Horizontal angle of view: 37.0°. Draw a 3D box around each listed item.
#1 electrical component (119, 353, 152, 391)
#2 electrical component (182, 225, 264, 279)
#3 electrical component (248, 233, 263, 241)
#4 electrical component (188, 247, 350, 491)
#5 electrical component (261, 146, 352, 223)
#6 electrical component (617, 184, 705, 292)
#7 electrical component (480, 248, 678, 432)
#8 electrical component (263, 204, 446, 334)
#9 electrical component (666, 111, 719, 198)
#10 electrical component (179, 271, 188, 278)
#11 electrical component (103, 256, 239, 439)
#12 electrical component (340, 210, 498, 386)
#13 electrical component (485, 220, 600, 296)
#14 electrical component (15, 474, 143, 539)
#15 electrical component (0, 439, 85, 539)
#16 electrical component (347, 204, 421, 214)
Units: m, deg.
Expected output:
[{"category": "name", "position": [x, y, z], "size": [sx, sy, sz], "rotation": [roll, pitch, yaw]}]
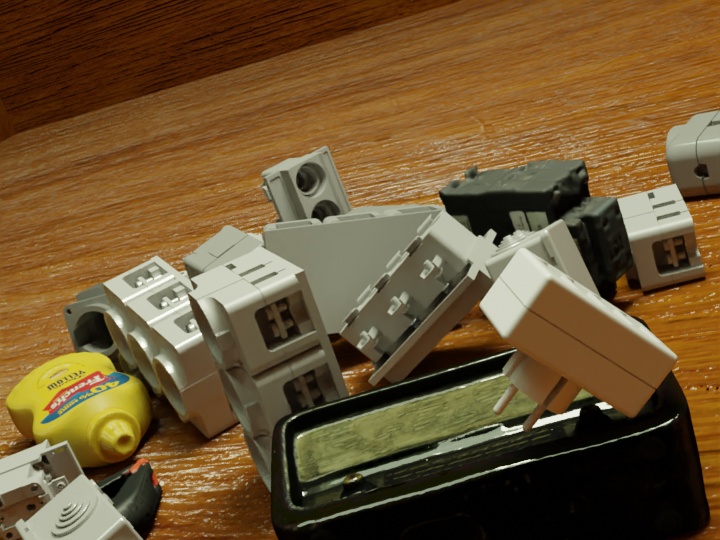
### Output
[{"category": "electrical component", "position": [-0.173, 0.075, 0.980], "size": [0.081, 0.043, 0.043], "rotation": [-30, 21, -26]}, {"category": "electrical component", "position": [-0.116, 0.018, 1.018], "size": [0.061, 0.096, 0.062], "rotation": [26, 54, 36]}, {"category": "electrical component", "position": [-0.120, 0.000, 1.117], "size": [0.059, 0.053, 0.095], "rotation": [-21, 19, -2]}, {"category": "electrical component", "position": [-0.054, 0.071, 0.700], "size": [0.062, 0.150, 0.089], "rotation": [-25, 19, -17]}, {"category": "electrical component", "position": [-0.050, -0.053, 1.089], "size": [0.079, 0.121, 0.063], "rotation": [-31, 19, -30]}, {"category": "electrical component", "position": [0.228, -0.025, 0.835], "size": [0.056, 0.050, 0.089], "rotation": [-15, 19, 13]}, {"category": "electrical component", "position": [0.096, 0.046, 0.532], "size": [0.075, 0.083, 0.047], "rotation": [-56, 17, 10]}, {"category": "electrical component", "position": [0.000, 0.000, 0.880], "size": [0.150, 0.089, 0.061], "rotation": [-7, 8, -6]}, {"category": "electrical component", "position": [0.314, -0.106, 0.967], "size": [0.059, 0.053, 0.095], "rotation": [-5, 24, 37]}, {"category": "electrical component", "position": [-0.167, 0.032, 1.065], "size": [0.048, 0.062, 0.048], "rotation": [-18, 19, 6]}, {"category": "electrical component", "position": [-0.149, 0.061, 0.874], "size": [0.062, 0.089, 0.150], "rotation": [-29, 33, -24]}, {"category": "electrical component", "position": [0.043, 0.019, 0.792], "size": [0.121, 0.063, 0.078], "rotation": [-50, 3, 32]}, {"category": "electrical component", "position": [0.129, 0.018, 0.724], "size": [0.048, 0.099, 0.100], "rotation": [-26, -1, 19]}, {"category": "electrical component", "position": [-0.137, 0.168, 0.599], "size": [0.048, 0.099, 0.100], "rotation": [-41, 25, -18]}, {"category": "electrical component", "position": [-0.251, 0.166, 0.807], "size": [0.081, 0.042, 0.063], "rotation": [-22, 20, -2]}, {"category": "electrical component", "position": [-0.012, 0.000, 0.995], "size": [0.089, 0.061, 0.150], "rotation": [1, 28, 47]}]
